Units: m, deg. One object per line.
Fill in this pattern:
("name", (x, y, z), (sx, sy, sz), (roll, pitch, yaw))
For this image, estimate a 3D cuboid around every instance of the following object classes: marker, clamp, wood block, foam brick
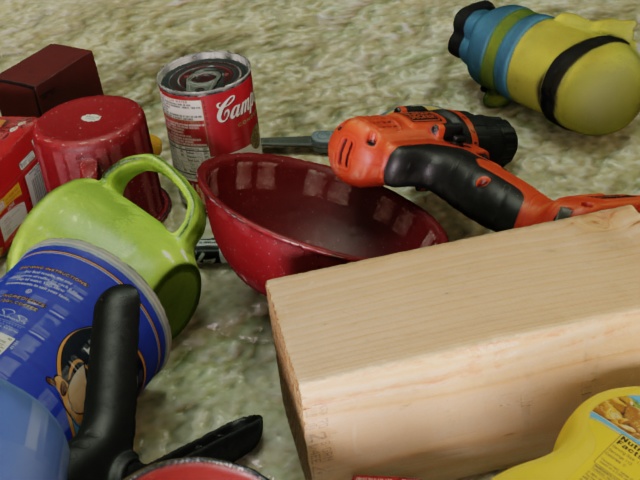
("marker", (-0.085, 0.007, 0.731), (0.121, 0.020, 0.020), (-1, 34, 9))
("clamp", (-0.088, 0.119, 0.518), (0.039, 0.120, 0.171), (-21, 39, 46))
("wood block", (0.084, 0.059, 0.559), (0.206, 0.090, 0.091), (-12, 34, -8))
("foam brick", (-0.237, -0.132, 0.937), (0.051, 0.053, 0.078), (14, 38, 28))

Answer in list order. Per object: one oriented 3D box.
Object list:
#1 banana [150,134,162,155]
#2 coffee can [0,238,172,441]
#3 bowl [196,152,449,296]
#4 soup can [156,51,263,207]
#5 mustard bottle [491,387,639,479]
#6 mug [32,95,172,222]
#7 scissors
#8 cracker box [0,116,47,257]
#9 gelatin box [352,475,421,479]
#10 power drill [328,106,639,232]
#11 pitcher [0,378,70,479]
("banana", (-0.227, -0.077, 0.868), (0.198, 0.037, 0.069), (9, 38, 22))
("coffee can", (-0.156, 0.079, 0.561), (0.103, 0.103, 0.140), (8, 37, 22))
("bowl", (-0.004, 0.001, 0.664), (0.162, 0.055, 0.162), (15, 20, -6))
("soup can", (-0.078, -0.078, 0.782), (0.068, 0.102, 0.068), (-5, 34, 3))
("mustard bottle", (0.143, 0.115, 0.472), (0.096, 0.058, 0.191), (39, 40, 24))
("mug", (-0.160, -0.047, 0.769), (0.093, 0.081, 0.117), (-7, 34, -1))
("scissors", (0.018, -0.088, 0.856), (0.202, 0.016, 0.096), (11, 39, 24))
("cracker box", (-0.323, -0.031, 0.785), (0.214, 0.072, 0.164), (3, 35, 16))
("gelatin box", (0.054, 0.145, 0.489), (0.089, 0.030, 0.073), (1, 34, 11))
("power drill", (0.124, -0.036, 0.701), (0.184, 0.057, 0.188), (-10, 31, -45))
("pitcher", (-0.169, 0.164, 0.360), (0.145, 0.149, 0.243), (-35, 36, 33))
